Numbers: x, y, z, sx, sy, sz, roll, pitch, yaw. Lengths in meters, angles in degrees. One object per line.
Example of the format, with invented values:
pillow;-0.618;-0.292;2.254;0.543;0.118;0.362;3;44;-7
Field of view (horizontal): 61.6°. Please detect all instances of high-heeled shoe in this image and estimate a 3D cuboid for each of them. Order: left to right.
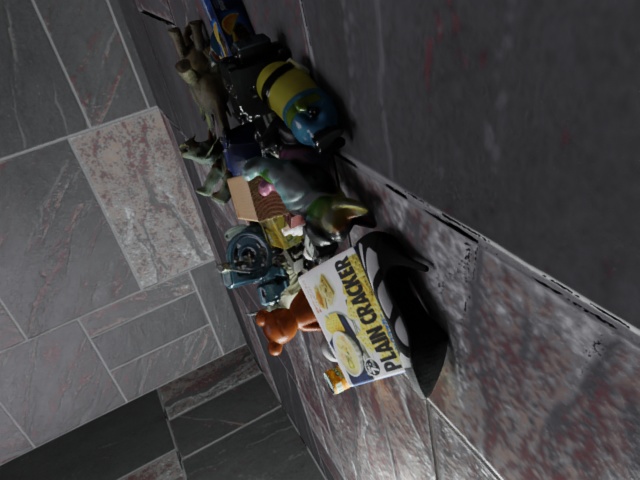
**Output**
high-heeled shoe;0.111;0.111;0.813;0.145;0.086;0.248;17;116;50

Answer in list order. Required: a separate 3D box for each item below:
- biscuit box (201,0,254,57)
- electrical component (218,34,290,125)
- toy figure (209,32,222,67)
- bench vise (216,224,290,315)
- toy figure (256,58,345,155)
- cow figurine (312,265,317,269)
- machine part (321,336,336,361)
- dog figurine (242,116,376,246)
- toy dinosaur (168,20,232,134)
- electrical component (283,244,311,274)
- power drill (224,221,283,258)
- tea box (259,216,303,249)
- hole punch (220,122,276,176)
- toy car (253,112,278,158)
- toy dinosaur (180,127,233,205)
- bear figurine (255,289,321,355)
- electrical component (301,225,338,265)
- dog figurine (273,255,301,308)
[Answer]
biscuit box;-0.175;-0.418;1.021;0.202;0.063;0.059;68;162;-8
electrical component;-0.106;-0.277;0.915;0.058;0.115;0.134;48;158;41
toy figure;-0.209;-0.410;1.148;0.058;0.064;0.154;31;176;-14
bench vise;-0.161;0.075;1.239;0.240;0.129;0.223;-9;-86;-68
toy figure;-0.031;-0.207;0.823;0.180;0.089;0.082;60;150;27
cow figurine;0.058;0.137;1.043;0.195;0.085;0.127;43;146;47
machine part;0.052;0.226;1.196;0.079;0.079;0.243;63;165;10
dog figurine;0.000;-0.096;0.873;0.219;0.191;0.108;26;168;20
toy dinosaur;-0.275;-0.375;1.312;0.198;0.105;0.472;77;174;-57
electrical component;-0.055;0.044;1.329;0.078;0.045;0.102;56;162;35
power drill;-0.184;-0.038;1.430;0.231;0.086;0.207;63;-167;-15
tea box;-0.095;-0.038;1.292;0.098;0.068;0.170;67;163;-13
hole punch;-0.147;-0.190;1.177;0.092;0.116;0.142;46;156;29
toy car;-0.107;-0.244;1.044;0.074;0.056;0.201;37;158;39
toy dinosaur;-0.198;-0.172;1.328;0.405;0.192;0.131;21;177;44
bear figurine;-0.054;0.179;1.249;0.120;0.196;0.132;63;165;0
electrical component;-0.002;-0.003;1.093;0.075;0.048;0.119;58;162;22
dog figurine;-0.083;0.143;1.499;0.172;0.121;0.190;130;129;-69
